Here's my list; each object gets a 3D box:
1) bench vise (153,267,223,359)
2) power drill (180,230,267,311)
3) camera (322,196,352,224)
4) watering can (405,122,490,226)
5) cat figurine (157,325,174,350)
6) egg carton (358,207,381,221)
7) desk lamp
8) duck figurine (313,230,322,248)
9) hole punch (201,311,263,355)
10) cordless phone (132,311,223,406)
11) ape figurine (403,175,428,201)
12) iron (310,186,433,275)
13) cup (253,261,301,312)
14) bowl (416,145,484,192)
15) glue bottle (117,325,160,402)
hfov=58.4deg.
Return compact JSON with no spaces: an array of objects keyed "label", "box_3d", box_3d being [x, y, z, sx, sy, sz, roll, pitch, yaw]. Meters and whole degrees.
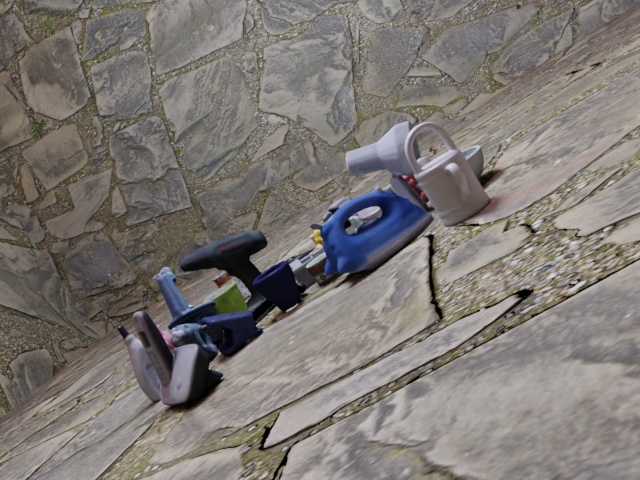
[{"label":"bench vise","box_3d":[-0.298,0.161,1.291,0.121,0.220,0.207,-34,8,-10]},{"label":"power drill","box_3d":[-0.218,0.085,1.484,0.229,0.208,0.075,-32,8,4]},{"label":"camera","box_3d":[0.050,-0.056,1.691,0.137,0.101,0.143,-38,9,-33]},{"label":"watering can","box_3d":[0.228,-0.132,1.097,0.101,0.194,0.172,-37,9,-25]},{"label":"cat figurine","box_3d":[-0.349,0.252,1.316,0.067,0.118,0.127,-36,8,-20]},{"label":"egg carton","box_3d":[0.115,-0.058,1.561,0.150,0.069,0.107,-28,9,29]},{"label":"desk lamp","box_3d":[0.168,-0.143,1.334,0.203,0.213,0.118,-30,9,21]},{"label":"duck figurine","box_3d":[0.014,0.005,1.510,0.078,0.086,0.104,-36,9,-25]},{"label":"hole punch","box_3d":[-0.189,0.180,1.216,0.101,0.091,0.108,-36,8,-21]},{"label":"cordless phone","box_3d":[-0.277,0.208,1.045,0.147,0.185,0.094,-24,12,48]},{"label":"ape figurine","box_3d":[0.234,-0.131,1.452,0.077,0.092,0.076,-24,12,47]},{"label":"iron","box_3d":[0.105,-0.034,1.182,0.259,0.141,0.118,-36,8,-19]},{"label":"cup","box_3d":[-0.085,0.104,1.260,0.091,0.095,0.118,-31,8,11]},{"label":"bowl","box_3d":[0.304,-0.140,1.289,0.167,0.075,0.167,-32,8,5]},{"label":"glue bottle","box_3d":[-0.369,0.250,1.200,0.037,0.173,0.078,-26,10,39]}]
